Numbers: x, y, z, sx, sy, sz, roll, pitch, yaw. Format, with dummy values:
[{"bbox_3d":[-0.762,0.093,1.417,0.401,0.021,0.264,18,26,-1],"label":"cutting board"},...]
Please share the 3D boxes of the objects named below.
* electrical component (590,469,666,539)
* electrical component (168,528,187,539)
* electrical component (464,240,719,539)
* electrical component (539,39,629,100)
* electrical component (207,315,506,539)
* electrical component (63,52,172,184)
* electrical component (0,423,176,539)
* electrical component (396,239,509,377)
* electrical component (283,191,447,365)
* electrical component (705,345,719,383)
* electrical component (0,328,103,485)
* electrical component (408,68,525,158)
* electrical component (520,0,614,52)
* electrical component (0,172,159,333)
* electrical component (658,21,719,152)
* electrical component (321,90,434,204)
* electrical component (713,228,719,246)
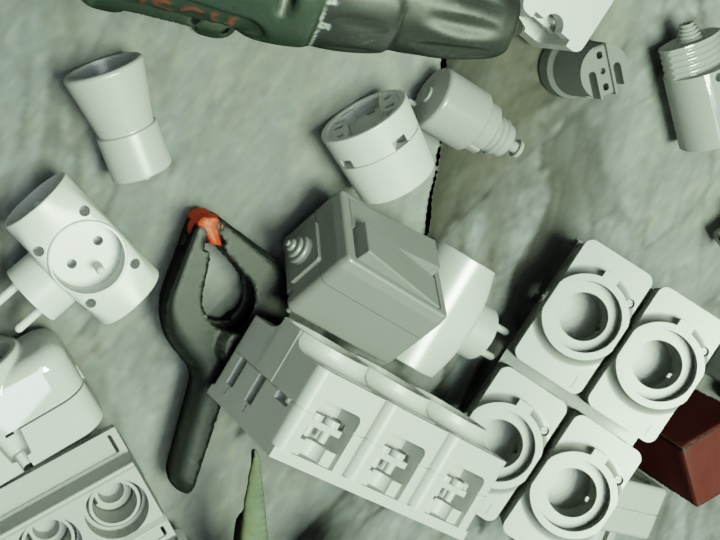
[{"bbox_3d":[0.167,0.176,0.765,0.066,0.047,0.076,17,97,-24],"label":"electrical component"},{"bbox_3d":[-0.132,0.206,0.631,0.100,0.099,0.048,-14,122,-17],"label":"electrical component"},{"bbox_3d":[0.139,0.085,0.698,0.105,0.060,0.186,33,91,4],"label":"electrical component"},{"bbox_3d":[0.141,-0.126,0.673,0.040,0.046,0.040,-6,106,-20],"label":"electrical component"},{"bbox_3d":[0.002,0.088,0.622,0.150,0.089,0.061,31,90,-34],"label":"electrical component"},{"bbox_3d":[-0.129,-0.080,0.586,0.044,0.044,0.065,-23,116,-14],"label":"electrical component"},{"bbox_3d":[-0.180,0.145,0.615,0.121,0.063,0.078,-28,112,-12],"label":"electrical component"},{"bbox_3d":[0.061,0.032,0.687,0.079,0.043,0.077,30,93,-25],"label":"electrical component"},{"bbox_3d":[0.000,0.000,0.629,0.096,0.061,0.061,31,124,-31],"label":"electrical component"},{"bbox_3d":[0.304,0.085,0.791,0.089,0.050,0.055,31,92,-25],"label":"electrical component"},{"bbox_3d":[-0.200,0.077,0.594,0.095,0.054,0.059,-30,113,-11],"label":"electrical component"},{"bbox_3d":[0.068,-0.091,0.658,0.078,0.040,0.040,27,94,-25],"label":"electrical component"},{"bbox_3d":[0.124,-0.182,0.646,0.050,0.056,0.089,32,91,-25],"label":"electrical component"},{"bbox_3d":[-0.166,0.001,0.591,0.079,0.044,0.077,-42,115,-6],"label":"electrical component"},{"bbox_3d":[0.223,-0.123,0.707,0.043,0.043,0.081,-25,111,-13],"label":"electrical component"},{"bbox_3d":[0.012,-0.072,0.635,0.055,0.055,0.047,-34,117,-9],"label":"electrical component"},{"bbox_3d":[0.278,-0.037,0.753,0.062,0.048,0.048,-34,114,-2],"label":"electrical component"}]
